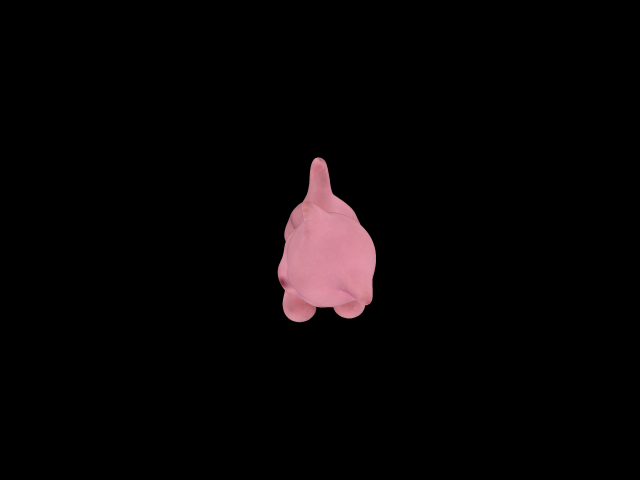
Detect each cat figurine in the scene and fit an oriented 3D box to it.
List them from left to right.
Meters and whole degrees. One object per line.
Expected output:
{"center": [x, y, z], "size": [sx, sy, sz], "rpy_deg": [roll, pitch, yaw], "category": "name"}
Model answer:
{"center": [0.004, 0.001, 0.400], "size": [0.067, 0.118, 0.127], "rpy_deg": [-3, 55, -2], "category": "cat figurine"}
